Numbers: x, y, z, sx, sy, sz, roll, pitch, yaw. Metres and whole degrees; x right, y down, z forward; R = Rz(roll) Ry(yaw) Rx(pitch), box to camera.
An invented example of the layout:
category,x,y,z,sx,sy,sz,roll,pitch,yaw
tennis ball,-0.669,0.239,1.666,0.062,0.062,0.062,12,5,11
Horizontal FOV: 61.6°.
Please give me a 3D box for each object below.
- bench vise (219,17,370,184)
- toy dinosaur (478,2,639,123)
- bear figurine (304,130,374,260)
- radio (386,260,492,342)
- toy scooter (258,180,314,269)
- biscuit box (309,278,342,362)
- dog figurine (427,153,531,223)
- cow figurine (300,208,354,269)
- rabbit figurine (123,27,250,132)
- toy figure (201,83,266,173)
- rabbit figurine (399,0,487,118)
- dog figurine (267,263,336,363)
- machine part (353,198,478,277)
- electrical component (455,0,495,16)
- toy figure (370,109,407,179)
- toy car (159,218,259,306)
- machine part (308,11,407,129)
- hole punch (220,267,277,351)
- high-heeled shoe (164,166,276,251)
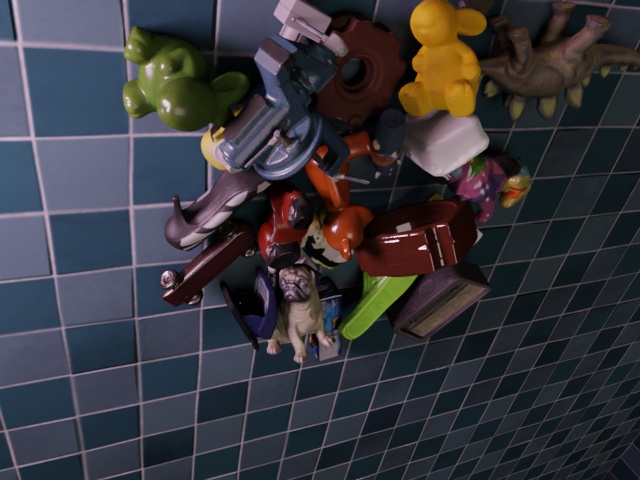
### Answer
category,x,y,z,sx,sy,sz,roll,pitch,yaw
bench vise,-0.020,-0.164,0.755,0.223,0.129,0.240,-56,139,-2
toy dinosaur,0.434,-0.323,0.985,0.472,0.105,0.198,-10,137,-9
bear figurine,0.049,-0.075,0.924,0.132,0.120,0.195,-23,96,1
radio,0.270,0.140,1.256,0.131,0.073,0.229,20,125,-38
toy scooter,-0.068,-0.043,0.939,0.075,0.135,0.183,-9,148,-28
biscuit box,0.009,0.176,1.183,0.059,0.063,0.202,-15,130,-16
dog figurine,0.308,-0.148,1.054,0.191,0.109,0.219,-34,131,2
cow figurine,-0.003,-0.005,1.032,0.098,0.068,0.167,-44,132,18
rabbit figurine,-0.180,-0.188,0.717,0.159,0.170,0.121,7,122,-31
toy figure,-0.103,-0.179,0.830,0.180,0.089,0.082,-47,114,0
rabbit figurine,0.197,-0.297,0.834,0.162,0.122,0.173,-52,134,-23
dog figurine,-0.060,0.124,1.072,0.121,0.173,0.190,-31,118,-46
machine part,0.178,-0.005,1.005,0.201,0.201,0.087,-38,115,-51
electrical component,0.259,-0.395,0.886,0.094,0.021,0.063,-48,132,12
toy figure,0.117,-0.163,0.927,0.064,0.058,0.154,-6,156,-4
toy car,-0.202,0.041,0.970,0.202,0.053,0.089,-41,144,2
machine part,0.053,-0.268,0.856,0.179,0.056,0.179,-14,129,-18
hole punch,-0.124,0.126,1.032,0.092,0.142,0.115,-27,122,-11
high-heeled shoe,-0.147,-0.063,0.909,0.249,0.086,0.145,-23,149,-16
